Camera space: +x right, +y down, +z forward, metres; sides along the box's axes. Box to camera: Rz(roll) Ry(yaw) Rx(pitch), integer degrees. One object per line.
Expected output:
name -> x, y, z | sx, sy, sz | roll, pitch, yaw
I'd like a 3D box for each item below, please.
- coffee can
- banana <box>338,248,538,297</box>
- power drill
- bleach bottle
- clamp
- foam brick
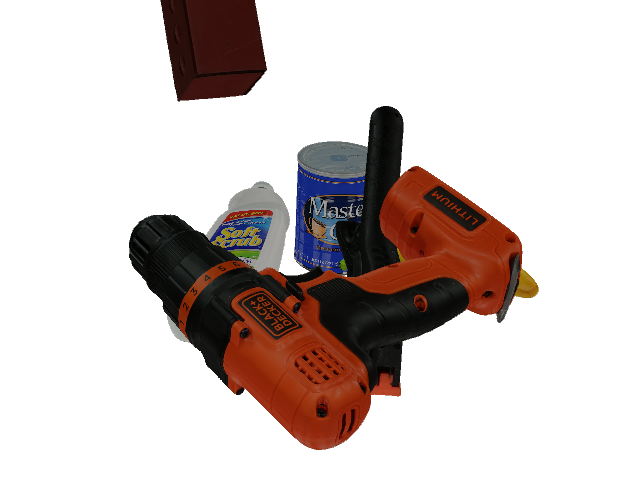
coffee can -> 0.020, -0.041, 1.343 | 0.103, 0.140, 0.103 | 2, 27, -1
banana -> 0.121, 0.024, 1.079 | 0.198, 0.037, 0.069 | 6, 43, 12
power drill -> 0.006, 0.020, 0.609 | 0.187, 0.057, 0.185 | -25, 50, -31
bleach bottle -> -0.094, 0.012, 1.195 | 0.102, 0.068, 0.250 | 1, 35, 8
clamp -> 0.041, 0.015, 0.805 | 0.036, 0.210, 0.165 | 3, -41, -8
foam brick -> -0.073, -0.141, 0.724 | 0.051, 0.078, 0.053 | -7, -9, -21
